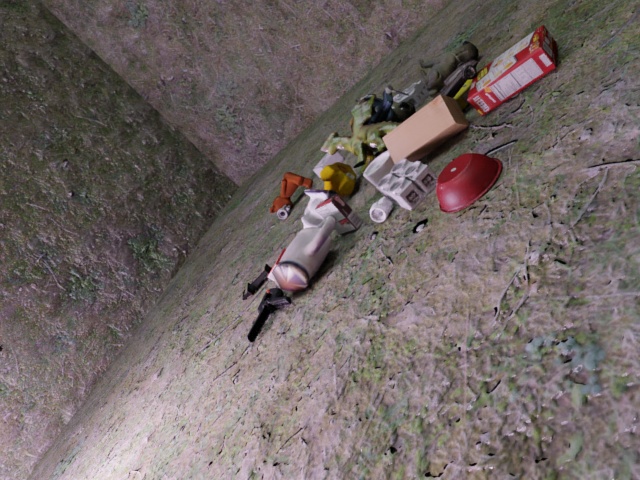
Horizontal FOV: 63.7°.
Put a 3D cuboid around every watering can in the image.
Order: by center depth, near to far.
[{"bbox_3d":[-0.053,0.053,1.470,0.229,0.104,0.342,-56,6,-30],"label":"watering can"}]

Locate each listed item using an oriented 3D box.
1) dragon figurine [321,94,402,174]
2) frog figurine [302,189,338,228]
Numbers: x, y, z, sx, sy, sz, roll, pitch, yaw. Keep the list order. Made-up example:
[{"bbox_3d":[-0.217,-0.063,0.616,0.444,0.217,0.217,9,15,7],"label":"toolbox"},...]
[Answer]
[{"bbox_3d":[0.164,-0.362,1.657,0.405,0.246,0.122,-28,-22,35],"label":"dragon figurine"},{"bbox_3d":[0.005,-0.084,1.663,0.137,0.159,0.123,5,5,36],"label":"frog figurine"}]
